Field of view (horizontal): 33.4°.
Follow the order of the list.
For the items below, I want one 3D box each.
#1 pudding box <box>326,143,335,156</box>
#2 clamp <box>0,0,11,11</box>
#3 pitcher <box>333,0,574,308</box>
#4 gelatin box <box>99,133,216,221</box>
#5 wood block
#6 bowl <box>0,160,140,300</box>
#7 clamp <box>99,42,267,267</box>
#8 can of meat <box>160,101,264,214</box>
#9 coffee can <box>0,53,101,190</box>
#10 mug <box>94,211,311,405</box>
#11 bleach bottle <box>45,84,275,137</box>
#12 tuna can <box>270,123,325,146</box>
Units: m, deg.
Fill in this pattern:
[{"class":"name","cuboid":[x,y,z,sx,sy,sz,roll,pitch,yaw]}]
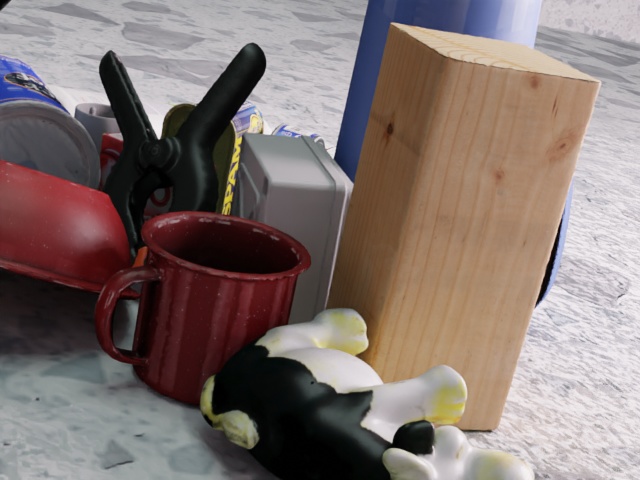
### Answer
[{"class":"pudding box","cuboid":[0.001,-0.058,0.967,0.090,0.039,0.113,20,22,17]},{"class":"clamp","cuboid":[-0.295,-0.108,0.745,0.210,0.036,0.164,-14,46,34]},{"class":"pitcher","cuboid":[0.083,-0.065,0.719,0.149,0.243,0.145,1,24,-20]},{"class":"gelatin box","cuboid":[-0.120,-0.031,0.757,0.089,0.073,0.030,23,22,28]},{"class":"wood block","cuboid":[0.070,-0.006,0.599,0.090,0.206,0.091,5,21,-19]},{"class":"bowl","cuboid":[-0.175,-0.014,0.624,0.162,0.055,0.162,17,-2,0]},{"class":"clamp","cuboid":[-0.092,-0.057,0.699,0.120,0.171,0.039,-10,-20,21]},{"class":"can of meat","cuboid":[-0.084,-0.057,0.816,0.057,0.102,0.083,15,17,11]},{"class":"coffee can","cuboid":[-0.222,-0.066,0.751,0.102,0.103,0.140,2,21,-28]},{"class":"mug","cuboid":[-0.067,0.039,0.579,0.117,0.081,0.093,-4,25,-40]},{"class":"bleach bottle","cuboid":[-0.131,-0.089,0.940,0.250,0.068,0.103,0,23,-37]},{"class":"tuna can","cuboid":[-0.026,-0.047,0.846,0.034,0.086,0.086,18,20,12]}]
